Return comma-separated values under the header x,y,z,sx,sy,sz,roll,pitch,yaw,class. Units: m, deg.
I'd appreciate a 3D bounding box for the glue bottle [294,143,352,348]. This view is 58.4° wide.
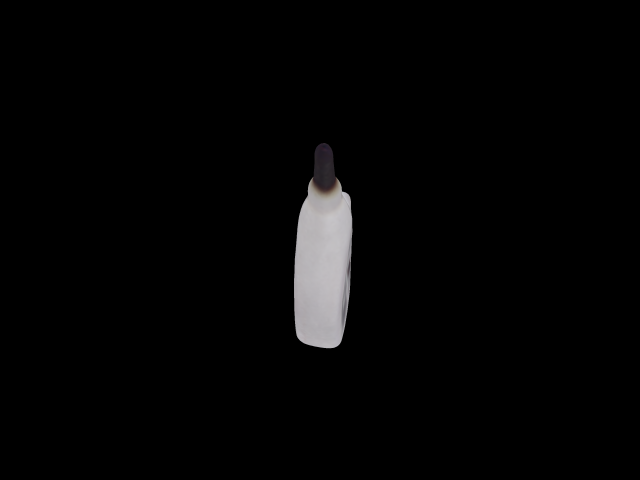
x,y,z,sx,sy,sz,roll,pitch,yaw,class
0.004,0.001,0.400,0.037,0.173,0.078,7,50,7,glue bottle
